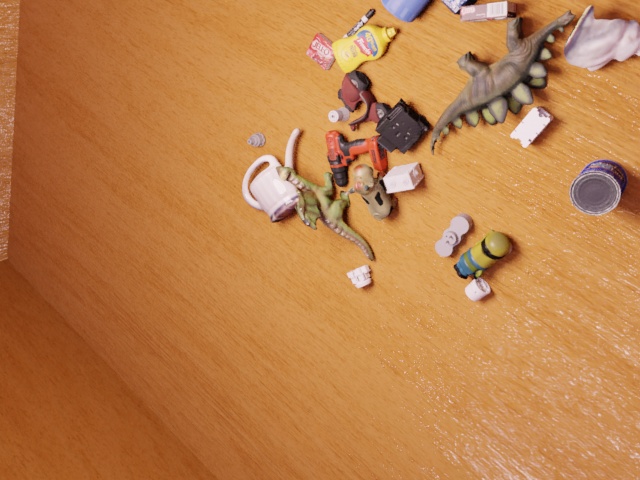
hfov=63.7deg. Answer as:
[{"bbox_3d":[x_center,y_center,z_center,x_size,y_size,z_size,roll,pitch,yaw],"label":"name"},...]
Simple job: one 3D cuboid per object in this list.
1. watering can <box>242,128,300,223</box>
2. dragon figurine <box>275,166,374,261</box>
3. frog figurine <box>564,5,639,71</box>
[{"bbox_3d":[-0.133,-0.199,1.735,0.342,0.105,0.225,-38,84,36],"label":"watering can"},{"bbox_3d":[0.005,-0.080,1.596,0.120,0.245,0.413,-44,77,32],"label":"dragon figurine"},{"bbox_3d":[0.626,-0.423,1.123,0.160,0.125,0.134,31,155,12],"label":"frog figurine"}]
